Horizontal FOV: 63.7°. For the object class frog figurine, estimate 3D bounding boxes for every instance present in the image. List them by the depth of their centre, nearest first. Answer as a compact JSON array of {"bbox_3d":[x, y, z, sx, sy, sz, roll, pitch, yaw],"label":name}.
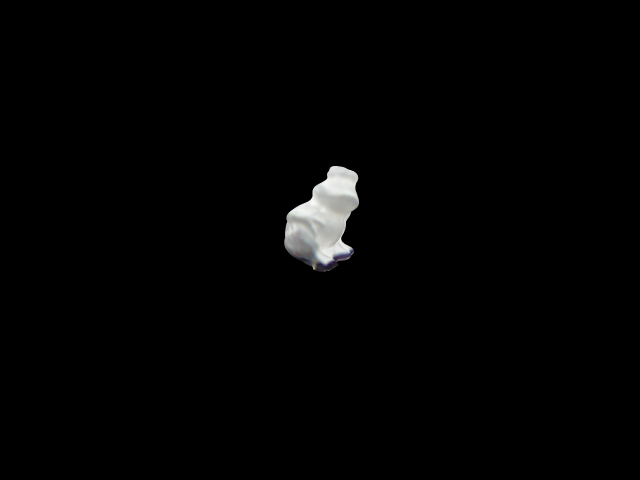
[{"bbox_3d":[0.003,-0.043,0.850,0.138,0.158,0.123,-11,16,-42],"label":"frog figurine"}]
